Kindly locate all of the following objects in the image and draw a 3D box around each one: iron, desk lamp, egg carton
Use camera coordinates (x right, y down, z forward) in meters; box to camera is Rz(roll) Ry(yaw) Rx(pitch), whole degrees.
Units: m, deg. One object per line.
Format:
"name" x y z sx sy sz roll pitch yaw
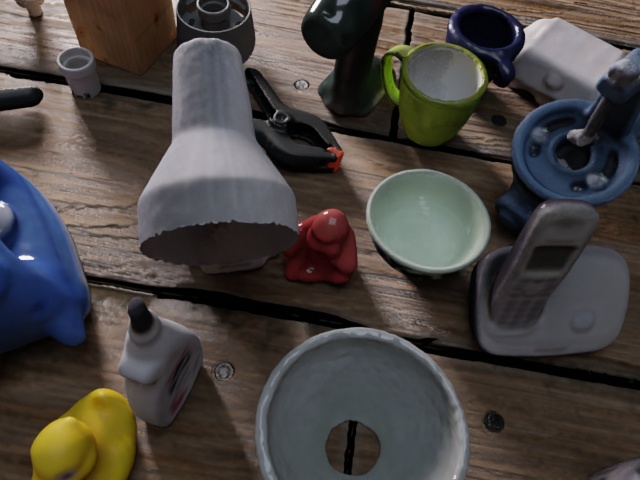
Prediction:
"iron" -0.296 -0.017 0.503 0.119 0.141 0.258 -22 64 -17
"desk lamp" -0.088 -0.049 0.500 0.118 0.213 0.203 -5 60 -8
"egg carton" 0.305 -0.212 0.718 0.150 0.069 0.107 36 63 15

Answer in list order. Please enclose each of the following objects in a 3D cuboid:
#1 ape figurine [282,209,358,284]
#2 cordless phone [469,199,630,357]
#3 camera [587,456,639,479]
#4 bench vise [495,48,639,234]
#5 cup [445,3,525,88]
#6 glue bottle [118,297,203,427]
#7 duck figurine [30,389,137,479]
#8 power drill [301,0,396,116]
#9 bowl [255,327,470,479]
"ape figurine" 0.005 0.002 0.549 0.077 0.092 0.076 41 64 18
"cordless phone" 0.217 0.030 0.498 0.147 0.185 0.094 -3 60 -7
"camera" 0.240 0.253 0.418 0.137 0.101 0.143 -25 65 -19
"bench vise" 0.274 -0.122 0.574 0.121 0.220 0.208 31 61 13
"cup" 0.194 -0.210 0.691 0.092 0.095 0.117 -12 61 -12
"glue bottle" -0.126 0.087 0.439 0.037 0.173 0.078 17 59 5
"duck figurine" -0.188 0.161 0.441 0.077 0.086 0.104 17 59 5
"power drill" 0.057 -0.251 0.637 0.075 0.208 0.230 29 61 12
"bowl" 0.030 0.161 0.467 0.167 0.075 0.167 2 59 -4
